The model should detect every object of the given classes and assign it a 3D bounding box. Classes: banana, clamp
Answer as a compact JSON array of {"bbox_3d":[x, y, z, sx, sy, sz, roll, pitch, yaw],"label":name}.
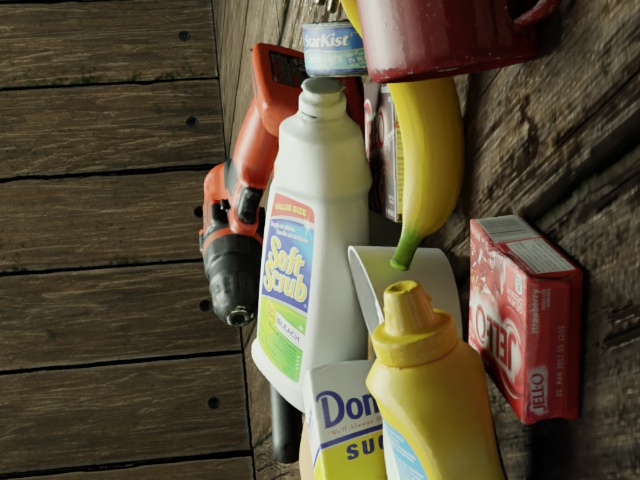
[{"bbox_3d":[0.052,-0.077,0.601,0.069,0.037,0.198,-51,-43,-41],"label":"banana"},{"bbox_3d":[-0.033,0.090,0.920,0.164,0.036,0.210,-164,70,-87],"label":"clamp"}]

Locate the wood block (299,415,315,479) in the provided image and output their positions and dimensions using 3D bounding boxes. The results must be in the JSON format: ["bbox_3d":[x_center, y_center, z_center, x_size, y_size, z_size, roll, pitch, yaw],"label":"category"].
[{"bbox_3d":[0.044,0.231,0.760,0.090,0.090,0.206,97,166,-53],"label":"wood block"}]

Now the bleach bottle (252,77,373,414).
[{"bbox_3d":[-0.005,0.001,0.763,0.103,0.068,0.251,43,141,46],"label":"bleach bottle"}]

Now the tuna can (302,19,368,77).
[{"bbox_3d":[0.032,-0.124,0.676,0.086,0.086,0.034,-127,32,-75],"label":"tuna can"}]

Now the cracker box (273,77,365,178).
[{"bbox_3d":[0.002,-0.037,0.981,0.214,0.072,0.164,97,165,-49],"label":"cracker box"}]

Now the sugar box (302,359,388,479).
[{"bbox_3d":[0.045,0.165,0.713,0.048,0.093,0.176,101,162,-58],"label":"sugar box"}]

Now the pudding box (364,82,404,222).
[{"bbox_3d":[0.055,-0.062,0.709,0.113,0.039,0.090,-145,51,-79],"label":"pudding box"}]

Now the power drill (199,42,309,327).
[{"bbox_3d":[-0.051,-0.048,0.857,0.184,0.057,0.188,-102,30,-48],"label":"power drill"}]

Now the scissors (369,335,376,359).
[{"bbox_3d":[0.046,0.146,0.963,0.096,0.016,0.202,-109,17,-64],"label":"scissors"}]

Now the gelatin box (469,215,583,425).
[{"bbox_3d":[0.096,0.036,0.512,0.089,0.030,0.073,-115,21,-69],"label":"gelatin box"}]

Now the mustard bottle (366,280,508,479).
[{"bbox_3d":[0.064,0.111,0.537,0.096,0.058,0.191,-121,14,-73],"label":"mustard bottle"}]

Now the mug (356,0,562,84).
[{"bbox_3d":[0.066,-0.120,0.490,0.117,0.093,0.081,-4,96,46],"label":"mug"}]
